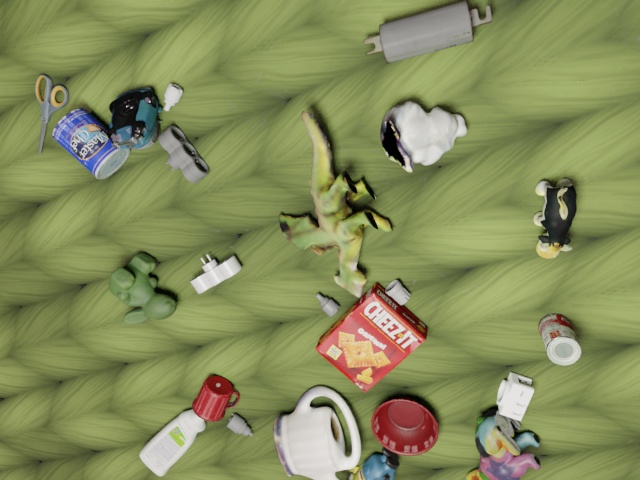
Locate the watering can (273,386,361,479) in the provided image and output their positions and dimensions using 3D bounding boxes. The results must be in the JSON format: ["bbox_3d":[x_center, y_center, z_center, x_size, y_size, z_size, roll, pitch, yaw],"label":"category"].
[{"bbox_3d":[0.004,0.550,1.300,0.223,0.104,0.350,-16,82,19],"label":"watering can"}]

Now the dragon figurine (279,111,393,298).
[{"bbox_3d":[0.003,-0.057,1.137,0.240,0.124,0.408,-29,97,29],"label":"dragon figurine"}]

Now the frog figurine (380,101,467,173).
[{"bbox_3d":[0.207,-0.221,1.044,0.160,0.122,0.137,-30,91,-15],"label":"frog figurine"}]
